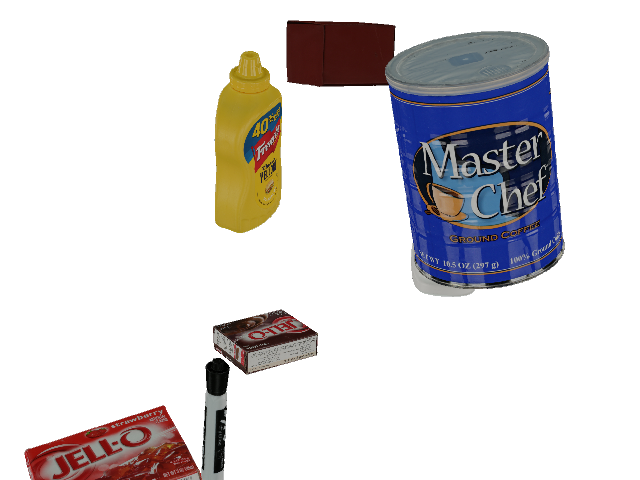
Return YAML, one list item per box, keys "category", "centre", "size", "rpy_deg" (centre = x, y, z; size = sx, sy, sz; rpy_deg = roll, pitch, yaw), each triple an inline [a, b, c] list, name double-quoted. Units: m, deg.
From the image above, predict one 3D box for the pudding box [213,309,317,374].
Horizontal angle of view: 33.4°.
- category: "pudding box"
  centre: [-0.073, 0.133, 1.416]
  size: [0.113, 0.039, 0.090]
  rpy_deg: [-14, 24, -31]

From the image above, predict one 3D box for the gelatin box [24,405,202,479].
- category: "gelatin box"
  centre: [-0.120, 0.137, 0.620]
  size: [0.089, 0.030, 0.073]
  rpy_deg: [-15, 28, -19]

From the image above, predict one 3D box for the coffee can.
- category: "coffee can"
  centre: [0.103, -0.054, 0.699]
  size: [0.103, 0.140, 0.103]
  rpy_deg: [-9, 26, 4]

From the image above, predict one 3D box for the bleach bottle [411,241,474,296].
- category: "bleach bottle"
  centre: [0.136, -0.073, 1.085]
  size: [0.068, 0.251, 0.102]
  rpy_deg: [2, 31, -1]

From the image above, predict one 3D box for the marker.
- category: "marker"
  centre: [-0.085, 0.147, 0.858]
  size: [0.020, 0.121, 0.020]
  rpy_deg: [4, 28, -3]

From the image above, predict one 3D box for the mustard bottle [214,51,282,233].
- category: "mustard bottle"
  centre: [-0.075, -0.109, 1.122]
  size: [0.058, 0.192, 0.096]
  rpy_deg: [20, 39, 22]

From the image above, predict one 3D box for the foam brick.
- category: "foam brick"
  centre: [0.017, -0.156, 0.890]
  size: [0.078, 0.051, 0.053]
  rpy_deg: [-7, 16, -36]
